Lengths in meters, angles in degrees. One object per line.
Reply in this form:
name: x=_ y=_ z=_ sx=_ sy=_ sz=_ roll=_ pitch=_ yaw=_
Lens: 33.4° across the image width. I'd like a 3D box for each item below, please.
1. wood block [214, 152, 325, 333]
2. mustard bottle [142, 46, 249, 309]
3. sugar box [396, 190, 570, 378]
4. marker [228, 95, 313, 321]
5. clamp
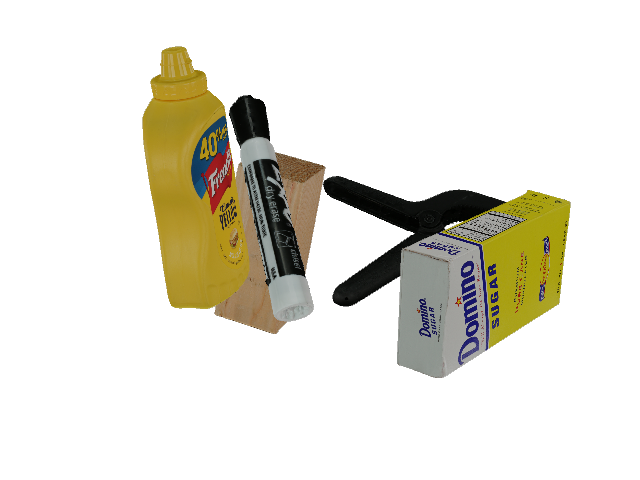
wood block: x=-0.066 y=0.000 z=1.365 sx=0.090 sy=0.206 sz=0.090 roll=16 pitch=22 yaw=13
mustard bottle: x=-0.097 y=-0.051 z=0.811 sx=0.058 sy=0.191 sz=0.096 roll=1 pitch=24 yaw=18
sugar box: x=0.126 y=0.029 z=0.800 sx=0.048 sy=0.093 sz=0.175 roll=16 pitch=26 yaw=34
marker: x=-0.025 y=-0.019 z=0.513 sx=0.020 sy=0.121 sz=0.020 roll=-11 pitch=-27 yaw=-6
clamp: x=0.103 y=-0.001 z=1.053 sx=0.210 sy=0.164 sz=0.036 roll=1 pitch=-41 yaw=5
